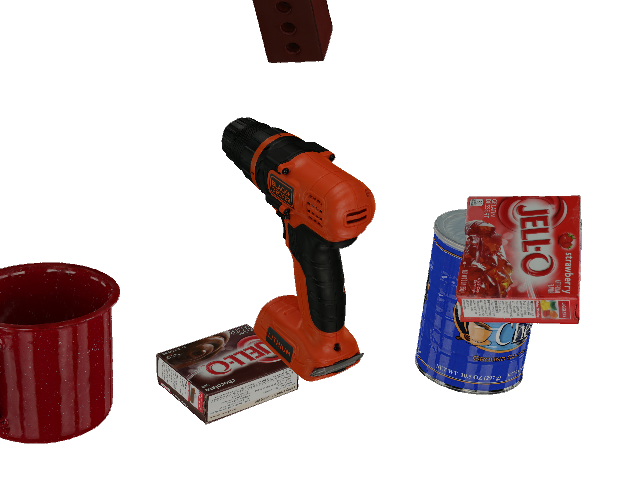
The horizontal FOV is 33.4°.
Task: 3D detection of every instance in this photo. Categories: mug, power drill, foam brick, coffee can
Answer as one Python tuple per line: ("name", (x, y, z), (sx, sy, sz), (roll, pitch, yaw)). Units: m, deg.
("mug", (-0.172, 0.072, 0.632), (0.093, 0.081, 0.117), (12, 23, 22))
("power drill", (-0.023, 0.005, 0.865), (0.057, 0.188, 0.185), (-19, 33, -26))
("foam brick", (-0.024, -0.199, 0.924), (0.053, 0.051, 0.078), (0, -41, 14))
("coffee can", (0.146, 0.054, 0.976), (0.103, 0.140, 0.103), (5, 23, -2))

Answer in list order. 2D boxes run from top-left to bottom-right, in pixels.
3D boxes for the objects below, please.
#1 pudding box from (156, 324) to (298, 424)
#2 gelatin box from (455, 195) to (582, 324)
("pudding box", (-0.090, 0.129, 1.043), (0.113, 0.039, 0.090), (-18, 31, -35))
("gelatin box", (0.126, 0.010, 0.670), (0.073, 0.089, 0.030), (0, -43, 16))
